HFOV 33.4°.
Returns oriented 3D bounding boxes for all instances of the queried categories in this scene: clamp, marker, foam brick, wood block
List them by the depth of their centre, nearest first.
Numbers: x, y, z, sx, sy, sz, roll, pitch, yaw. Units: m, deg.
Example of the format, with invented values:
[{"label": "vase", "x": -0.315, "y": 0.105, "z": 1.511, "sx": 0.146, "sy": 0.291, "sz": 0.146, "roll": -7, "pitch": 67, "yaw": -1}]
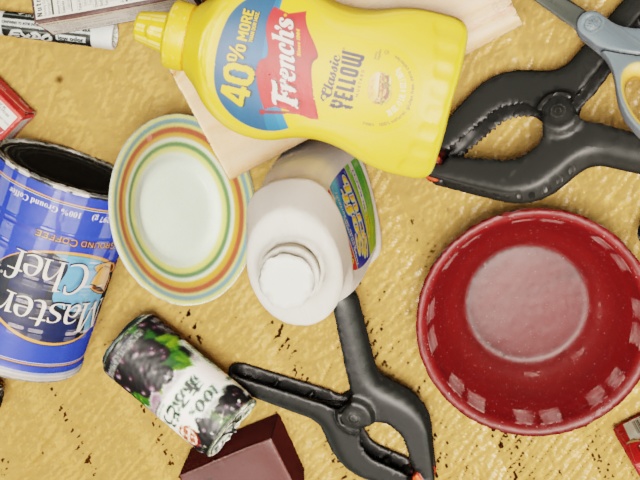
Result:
[{"label": "wood block", "x": 0.016, "y": -0.131, "z": 0.697, "sx": 0.206, "sy": 0.090, "sz": 0.090, "roll": -27, "pitch": 99, "yaw": 11}, {"label": "clamp", "x": 0.163, "y": -0.089, "z": 0.705, "sx": 0.210, "sy": 0.036, "sz": 0.164, "roll": -12, "pitch": 68, "yaw": 20}, {"label": "marker", "x": -0.203, "y": -0.150, "z": 0.748, "sx": 0.121, "sy": 0.020, "sz": 0.020, "roll": 7, "pitch": 103, "yaw": 3}, {"label": "clamp", "x": 0.030, "y": 0.112, "z": 0.775, "sx": 0.171, "sy": 0.039, "sz": 0.120, "roll": 38, "pitch": 119, "yaw": -6}, {"label": "foam brick", "x": -0.057, "y": 0.173, "z": 0.793, "sx": 0.078, "sy": 0.051, "sz": 0.053, "roll": -22, "pitch": 99, "yaw": 9}]

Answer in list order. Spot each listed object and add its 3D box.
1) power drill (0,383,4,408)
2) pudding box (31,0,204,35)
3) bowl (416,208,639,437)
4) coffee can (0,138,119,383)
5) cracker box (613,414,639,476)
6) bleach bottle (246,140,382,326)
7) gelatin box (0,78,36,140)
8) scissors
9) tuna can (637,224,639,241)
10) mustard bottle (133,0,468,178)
[{"label": "power drill", "x": -0.339, "y": 0.165, "z": 0.814, "sx": 0.184, "sy": 0.057, "sz": 0.188, "roll": 12, "pitch": 101, "yaw": 6}, {"label": "pudding box", "x": -0.140, "y": -0.193, "z": 0.715, "sx": 0.113, "sy": 0.039, "sz": 0.090, "roll": -8, "pitch": 89, "yaw": 9}, {"label": "bowl", "x": 0.147, "y": 0.052, "z": 0.745, "sx": 0.162, "sy": 0.055, "sz": 0.162, "roll": 1, "pitch": 103, "yaw": 5}, {"label": "coffee can", "x": -0.194, "y": 0.013, "z": 0.742, "sx": 0.103, "sy": 0.102, "sz": 0.140, "roll": 22, "pitch": 104, "yaw": 0}, {"label": "cracker box", "x": 0.334, "y": 0.194, "z": 0.754, "sx": 0.164, "sy": 0.072, "sz": 0.213, "roll": -29, "pitch": 100, "yaw": 11}, {"label": "bleach bottle", "x": -0.004, "y": 0.001, "z": 0.646, "sx": 0.068, "sy": 0.250, "sz": 0.102, "roll": -11, "pitch": 102, "yaw": 7}, {"label": "gelatin box", "x": -0.260, "y": -0.085, "z": 0.763, "sx": 0.089, "sy": 0.030, "sz": 0.073, "roll": -44, "pitch": 94, "yaw": 12}, {"label": "scissors", "x": 0.194, "y": -0.140, "z": 0.677, "sx": 0.096, "sy": 0.016, "sz": 0.202, "roll": -31, "pitch": 66, "yaw": 2}, {"label": "tuna can", "x": 0.252, "y": -0.018, "z": 0.705, "sx": 0.034, "sy": 0.086, "sz": 0.086, "roll": 44, "pitch": 102, "yaw": -5}, {"label": "mustard bottle", "x": -0.016, "y": -0.104, "z": 0.628, "sx": 0.191, "sy": 0.058, "sz": 0.096, "roll": 14, "pitch": 105, "yaw": 3}]
